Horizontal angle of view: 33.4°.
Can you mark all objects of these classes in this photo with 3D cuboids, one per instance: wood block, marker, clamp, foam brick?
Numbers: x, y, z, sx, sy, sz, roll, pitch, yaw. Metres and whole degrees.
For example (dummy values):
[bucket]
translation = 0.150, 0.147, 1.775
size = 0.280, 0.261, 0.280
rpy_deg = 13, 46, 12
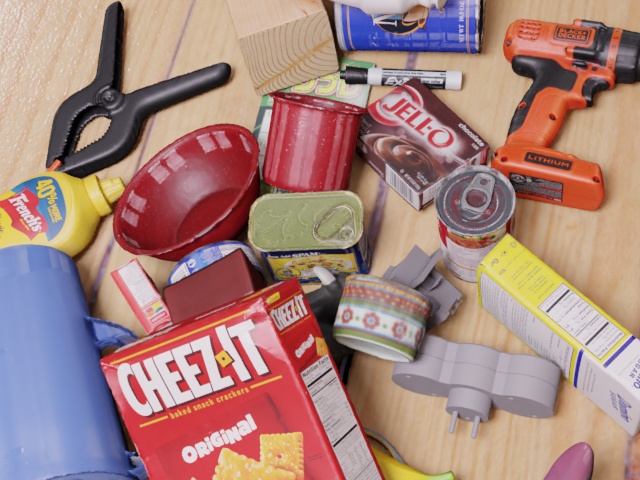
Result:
[wood block]
translation = -0.054, -0.262, 1.095
size = 0.091, 0.090, 0.206
rpy_deg = -18, 57, 0
[marker]
translation = 0.080, -0.162, 1.062
size = 0.121, 0.020, 0.020
rpy_deg = 3, 64, 3
[clamp]
translation = -0.201, -0.139, 1.100
size = 0.165, 0.036, 0.210
rpy_deg = 25, 73, 19
[foam brick]
translation = -0.084, 0.055, 0.907
size = 0.078, 0.053, 0.051
rpy_deg = -28, 50, 5

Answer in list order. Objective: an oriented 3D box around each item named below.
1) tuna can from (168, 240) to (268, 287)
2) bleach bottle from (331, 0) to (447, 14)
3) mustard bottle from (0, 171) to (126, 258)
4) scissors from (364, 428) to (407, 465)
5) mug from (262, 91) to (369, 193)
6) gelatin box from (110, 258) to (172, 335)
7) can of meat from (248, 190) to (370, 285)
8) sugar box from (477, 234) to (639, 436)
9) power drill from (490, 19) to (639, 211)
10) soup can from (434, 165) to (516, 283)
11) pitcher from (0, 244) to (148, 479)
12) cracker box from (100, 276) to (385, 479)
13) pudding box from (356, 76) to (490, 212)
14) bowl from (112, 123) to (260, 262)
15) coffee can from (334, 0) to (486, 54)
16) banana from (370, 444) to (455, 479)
[tuna can]
translation = -0.093, 0.038, 0.965
size = 0.086, 0.086, 0.034
rpy_deg = -25, 60, -3
[bleach bottle]
translation = 0.009, -0.275, 1.000
size = 0.251, 0.068, 0.102
rpy_deg = 25, 66, 21
[mustard bottle]
translation = -0.279, -0.015, 1.041
size = 0.191, 0.058, 0.096
rpy_deg = -24, 57, -3
[scissors]
translation = 0.081, 0.222, 0.882
size = 0.202, 0.016, 0.096
rpy_deg = 25, 72, 21
[mug]
translation = -0.011, -0.091, 0.992
size = 0.093, 0.117, 0.081
rpy_deg = 6, 103, -17
[gelatin box]
translation = -0.148, 0.067, 0.959
size = 0.030, 0.089, 0.073
rpy_deg = -32, 63, -9
[can of meat]
translation = -0.006, 0.001, 0.969
size = 0.102, 0.084, 0.057
rpy_deg = -3, 63, 9
[sugar box]
translation = 0.209, 0.079, 0.887
size = 0.176, 0.093, 0.048
rpy_deg = 40, 76, 24
[power drill]
translation = 0.248, -0.122, 1.001
size = 0.185, 0.057, 0.187
rpy_deg = 12, 64, 19
[soup can]
translation = 0.138, -0.012, 0.939
size = 0.068, 0.102, 0.068
rpy_deg = -4, 63, 8
[pitcher]
translation = -0.235, 0.124, 0.929
size = 0.145, 0.149, 0.243
rpy_deg = -45, 51, 36
[cracker box]
translation = -0.055, 0.158, 0.825
size = 0.164, 0.072, 0.214
rpy_deg = -22, 92, 26
[pudding box]
translation = 0.091, -0.093, 1.018
size = 0.090, 0.039, 0.114
rpy_deg = -35, 65, -17
[bowl]
translation = -0.114, -0.034, 1.003
size = 0.162, 0.055, 0.162
rpy_deg = -21, 42, 19
[coffee can]
translation = 0.092, -0.238, 1.060
size = 0.140, 0.103, 0.103
rpy_deg = 3, 64, 11
[banana]
translation = 0.017, 0.148, 0.866
size = 0.198, 0.037, 0.069
rpy_deg = 44, 89, -5
